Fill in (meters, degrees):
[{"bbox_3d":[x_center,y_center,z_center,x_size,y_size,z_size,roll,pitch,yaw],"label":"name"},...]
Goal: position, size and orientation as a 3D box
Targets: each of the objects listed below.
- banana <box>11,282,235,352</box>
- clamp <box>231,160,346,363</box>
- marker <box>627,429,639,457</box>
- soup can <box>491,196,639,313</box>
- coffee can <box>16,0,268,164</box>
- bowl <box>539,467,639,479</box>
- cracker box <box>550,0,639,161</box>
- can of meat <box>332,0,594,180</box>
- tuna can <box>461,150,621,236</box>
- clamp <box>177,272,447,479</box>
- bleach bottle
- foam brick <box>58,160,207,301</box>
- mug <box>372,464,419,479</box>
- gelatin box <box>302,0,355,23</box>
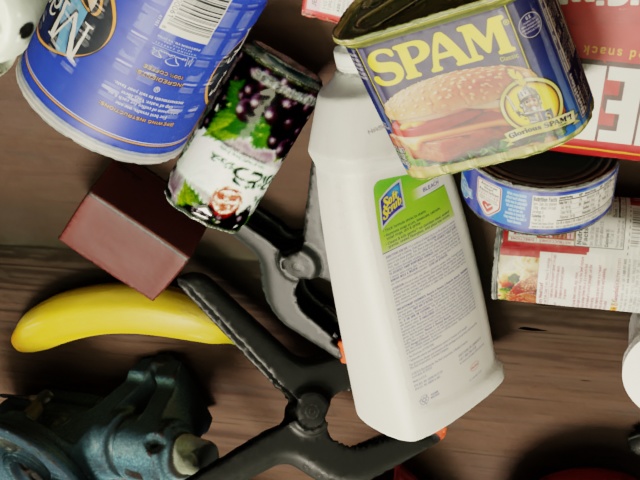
[{"bbox_3d":[-0.145,0.060,0.774,0.198,0.037,0.069,1,124,16],"label":"banana"},{"bbox_3d":[-0.005,0.001,0.688,0.120,0.039,0.171,-22,113,35],"label":"clamp"},{"bbox_3d":[0.249,0.116,0.694,0.020,0.020,0.121,39,135,-12],"label":"marker"},{"bbox_3d":[0.155,0.006,0.623,0.102,0.068,0.068,5,126,13],"label":"soup can"},{"bbox_3d":[-0.087,-0.126,0.568,0.102,0.102,0.140,32,119,-7],"label":"coffee can"},{"bbox_3d":[0.199,0.216,0.769,0.162,0.055,0.162,8,127,11],"label":"bowl"},{"bbox_3d":[0.140,-0.145,0.516,0.164,0.072,0.214,9,127,12],"label":"cracker box"},{"bbox_3d":[0.070,-0.083,0.504,0.102,0.057,0.084,-11,123,29],"label":"can of meat"},{"bbox_3d":[0.121,-0.040,0.589,0.086,0.086,0.034,7,128,12],"label":"tuna can"},{"bbox_3d":[-0.017,0.127,0.730,0.209,0.164,0.036,17,169,-14],"label":"clamp"},{"bbox_3d":[0.049,-0.007,0.639,0.068,0.102,0.251,19,129,46],"label":"bleach bottle"},{"bbox_3d":[-0.121,-0.009,0.707,0.078,0.053,0.051,35,127,-8],"label":"foam brick"},{"bbox_3d":[0.051,0.214,0.781,0.093,0.117,0.081,-45,113,1],"label":"mug"},{"bbox_3d":[0.018,-0.163,0.539,0.030,0.073,0.089,14,128,7],"label":"gelatin box"}]
